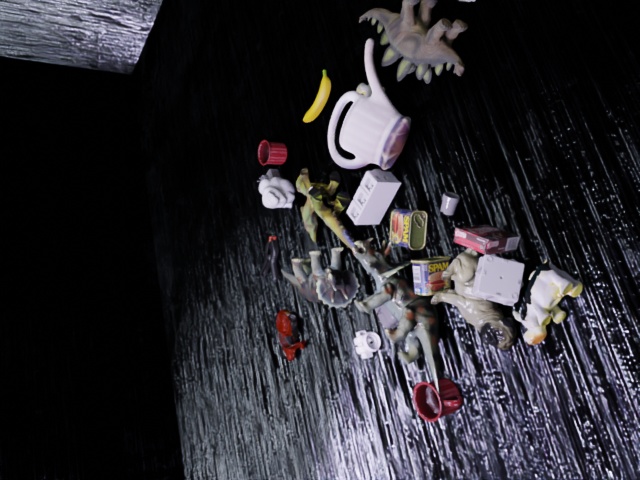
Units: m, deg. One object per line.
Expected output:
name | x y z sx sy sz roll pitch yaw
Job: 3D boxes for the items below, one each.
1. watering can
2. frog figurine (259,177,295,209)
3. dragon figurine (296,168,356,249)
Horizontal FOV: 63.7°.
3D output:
watering can | 0.143 -0.336 1.376 0.226 0.105 0.341 31 117 18
frog figurine | -0.158 -0.170 1.823 0.138 0.158 0.123 35 91 12
dragon figurine | 0.005 -0.084 1.678 0.237 0.122 0.418 110 146 -55
